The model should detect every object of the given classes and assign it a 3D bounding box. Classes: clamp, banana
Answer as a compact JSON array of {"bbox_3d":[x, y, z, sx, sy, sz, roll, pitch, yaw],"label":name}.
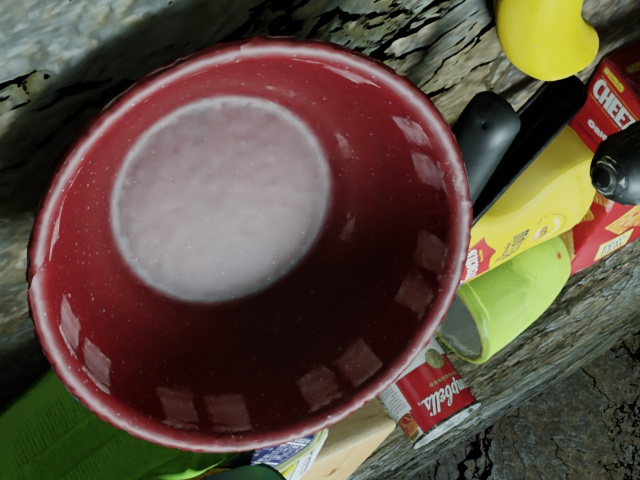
[{"bbox_3d":[0.062,-0.006,0.564,0.164,0.036,0.210,-28,157,-56],"label":"clamp"},{"bbox_3d":[0.104,-0.107,0.456,0.069,0.037,0.198,-32,163,-4],"label":"banana"}]

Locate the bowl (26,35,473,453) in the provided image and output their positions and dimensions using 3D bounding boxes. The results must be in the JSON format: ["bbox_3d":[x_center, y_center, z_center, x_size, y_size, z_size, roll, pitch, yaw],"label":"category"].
[{"bbox_3d":[-0.028,-0.003,0.393,0.162,0.055,0.162,-9,118,-17],"label":"bowl"}]

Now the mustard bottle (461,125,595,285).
[{"bbox_3d":[0.081,-0.001,0.668,0.191,0.058,0.096,-27,159,-20],"label":"mustard bottle"}]

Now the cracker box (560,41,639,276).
[{"bbox_3d":[0.241,-0.073,0.738,0.164,0.072,0.214,-28,161,-17],"label":"cracker box"}]

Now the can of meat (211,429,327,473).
[{"bbox_3d":[-0.049,0.072,0.558,0.057,0.102,0.084,-35,161,6],"label":"can of meat"}]

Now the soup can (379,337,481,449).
[{"bbox_3d":[0.081,0.117,0.912,0.068,0.102,0.068,-30,163,-11],"label":"soup can"}]

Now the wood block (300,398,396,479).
[{"bbox_3d":[-0.051,0.156,0.790,0.205,0.090,0.091,-11,145,-51],"label":"wood block"}]

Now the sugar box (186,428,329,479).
[{"bbox_3d":[-0.076,0.140,0.640,0.176,0.093,0.048,-37,156,-54],"label":"sugar box"}]

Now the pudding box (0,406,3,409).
[{"bbox_3d":[-0.197,0.139,0.581,0.113,0.039,0.090,-29,163,-10],"label":"pudding box"}]

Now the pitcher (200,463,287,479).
[{"bbox_3d":[-0.104,0.195,0.461,0.242,0.149,0.145,-19,180,-21],"label":"pitcher"}]

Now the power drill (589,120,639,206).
[{"bbox_3d":[0.225,-0.109,0.540,0.184,0.057,0.188,-21,140,-30],"label":"power drill"}]
